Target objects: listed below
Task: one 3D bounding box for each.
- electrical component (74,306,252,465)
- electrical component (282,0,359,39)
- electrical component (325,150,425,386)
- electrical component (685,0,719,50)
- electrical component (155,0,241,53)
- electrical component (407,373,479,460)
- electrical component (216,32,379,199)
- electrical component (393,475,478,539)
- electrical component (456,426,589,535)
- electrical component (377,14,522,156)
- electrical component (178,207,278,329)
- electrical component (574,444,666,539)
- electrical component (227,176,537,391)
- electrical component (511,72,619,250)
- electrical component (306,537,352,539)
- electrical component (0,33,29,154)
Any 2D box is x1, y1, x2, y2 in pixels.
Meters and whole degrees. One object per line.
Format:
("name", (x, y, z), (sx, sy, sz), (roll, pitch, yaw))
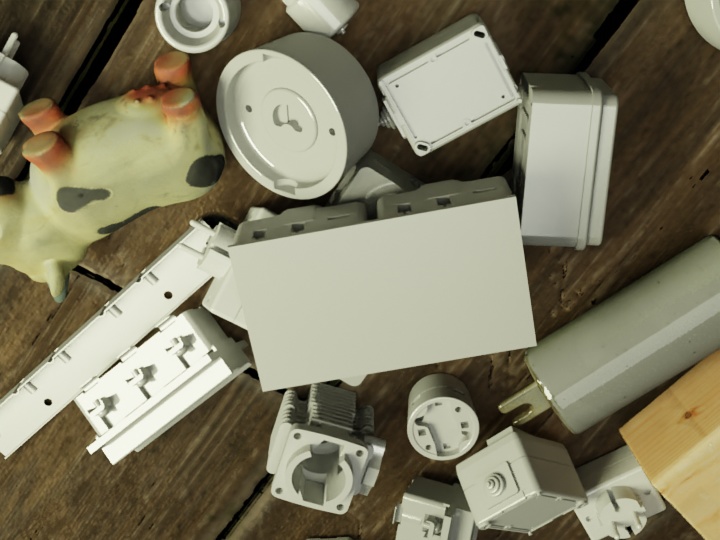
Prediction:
("electrical component", (-0.153, 0.085, 0.824), (0.121, 0.079, 0.063), (-38, 85, 13))
("electrical component", (-0.036, -0.189, 0.730), (0.040, 0.040, 0.078), (-41, 106, 14))
("electrical component", (0.000, 0.000, 0.793), (0.089, 0.061, 0.150), (31, 108, -11))
("electrical component", (0.279, -0.191, 0.718), (0.108, 0.060, 0.108), (0, 111, 0))
("electrical component", (-0.111, -0.176, 0.731), (0.055, 0.047, 0.055), (0, 111, 0))
("electrical component", (0.064, 0.113, 0.845), (0.055, 0.047, 0.055), (0, 111, 0))
("electrical component", (-0.038, -0.110, 0.737), (0.108, 0.060, 0.108), (21, 131, 26))
("electrical component", (0.057, 0.234, 0.875), (0.063, 0.079, 0.121), (13, 106, 15))
("electrical component", (0.121, 0.162, 0.836), (0.062, 0.061, 0.096), (-36, 145, 25))
("electrical component", (0.054, -0.126, 0.743), (0.096, 0.061, 0.061), (-28, 109, 10))
("electrical component", (-0.094, -0.010, 0.779), (0.076, 0.047, 0.083), (28, 87, -16))
("electrical component", (0.206, 0.187, 0.858), (0.066, 0.076, 0.047), (-28, 109, 10))
("electrical component", (0.016, 0.007, 0.728), (0.186, 0.060, 0.105), (-10, 111, 4))
("electrical component", (0.141, -0.077, 0.754), (0.057, 0.078, 0.113), (2, 111, 1))
("electrical component", (-0.024, 0.291, 0.906), (0.079, 0.063, 0.121), (-3, 111, 1))
("electrical component", (-0.256, -0.129, 0.745), (0.047, 0.066, 0.076), (27, 80, -10))
